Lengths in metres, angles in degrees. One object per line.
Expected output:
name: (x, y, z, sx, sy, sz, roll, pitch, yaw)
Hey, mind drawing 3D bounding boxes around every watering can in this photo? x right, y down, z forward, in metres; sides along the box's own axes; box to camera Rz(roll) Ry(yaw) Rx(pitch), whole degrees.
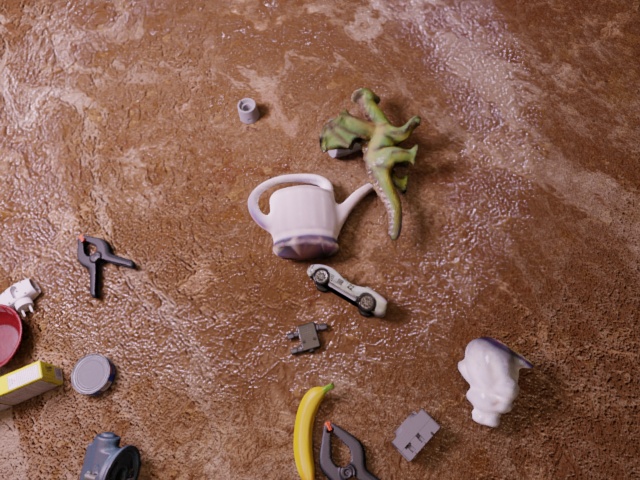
watering can: (0.004, -0.062, 1.229, 0.348, 0.102, 0.229, -2, 65, -7)

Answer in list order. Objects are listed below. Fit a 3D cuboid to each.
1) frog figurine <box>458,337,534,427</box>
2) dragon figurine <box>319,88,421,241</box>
frog figurine: (0.335, 0.283, 1.038, 0.138, 0.121, 0.161, 24, 75, 49)
dragon figurine: (0.113, -0.211, 1.247, 0.242, 0.120, 0.419, 16, 62, -3)
